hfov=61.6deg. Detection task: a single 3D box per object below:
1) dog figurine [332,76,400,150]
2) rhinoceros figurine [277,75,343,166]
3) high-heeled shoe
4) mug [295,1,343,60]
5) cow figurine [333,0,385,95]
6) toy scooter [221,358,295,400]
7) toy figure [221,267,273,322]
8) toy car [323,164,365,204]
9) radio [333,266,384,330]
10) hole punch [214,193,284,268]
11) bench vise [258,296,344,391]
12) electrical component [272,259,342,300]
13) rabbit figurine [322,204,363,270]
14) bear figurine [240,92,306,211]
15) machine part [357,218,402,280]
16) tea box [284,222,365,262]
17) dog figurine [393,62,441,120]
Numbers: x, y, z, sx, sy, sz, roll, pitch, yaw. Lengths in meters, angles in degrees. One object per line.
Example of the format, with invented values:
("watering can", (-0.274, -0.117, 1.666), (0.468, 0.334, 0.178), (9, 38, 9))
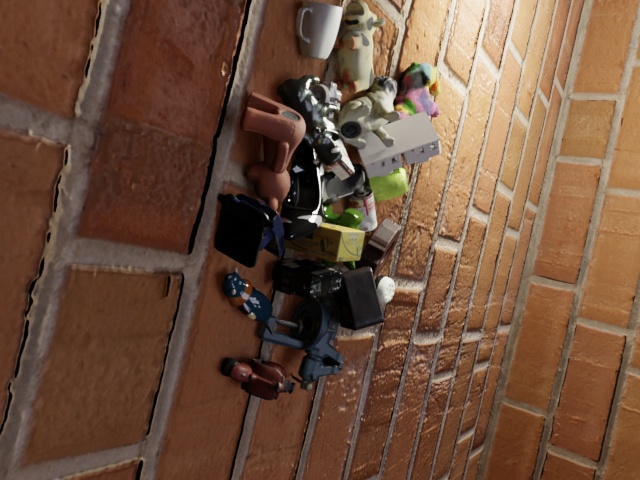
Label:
("dog figurine", (0.105, -0.321, 1.291), (0.121, 0.172, 0.191), (111, -19, -46))
("rhinoceros figurine", (-0.012, -0.241, 1.087), (0.190, 0.073, 0.112), (59, 36, -15))
("high-heeled shoe", (-0.036, -0.108, 1.087), (0.249, 0.086, 0.145), (-75, 164, -61))
("mug", (-0.009, -0.422, 1.086), (0.109, 0.081, 0.107), (-26, 130, -54))
("cow figurine", (0.089, -0.436, 1.215), (0.127, 0.086, 0.194), (-26, 120, -45))
("toy scooter", (-0.110, 0.293, 1.123), (0.183, 0.135, 0.075), (34, 71, -55))
("toy figure", (-0.151, 0.114, 1.075), (0.058, 0.064, 0.154), (-35, 135, 5))
("toy car", (0.045, -0.135, 1.277), (0.202, 0.056, 0.073), (-24, 113, -51))
("radio", (0.082, 0.138, 1.268), (0.229, 0.073, 0.131), (134, -57, -80))
("hole punch", (-0.125, -0.022, 1.010), (0.092, 0.142, 0.115), (-12, 124, -51))
("bench vise", (-0.049, 0.221, 1.212), (0.240, 0.129, 0.223), (22, 92, -35))
("electrical component", (-0.036, 0.081, 1.159), (0.115, 0.134, 0.058), (-5, 106, -52))
("rabbit figurine", (0.057, -0.008, 1.283), (0.170, 0.121, 0.159), (-11, 104, -69))
("bear figurine", (-0.104, -0.160, 1.028), (0.120, 0.132, 0.195), (-87, -161, -54))
("machine part", (0.158, 0.030, 1.436), (0.179, 0.056, 0.179), (-56, 165, -24))
("tea box", (-0.002, -0.003, 1.148), (0.098, 0.170, 0.068), (-2, 102, -56))
("dog figurine", (0.225, -0.360, 1.411), (0.219, 0.109, 0.191), (-30, 123, -46))
